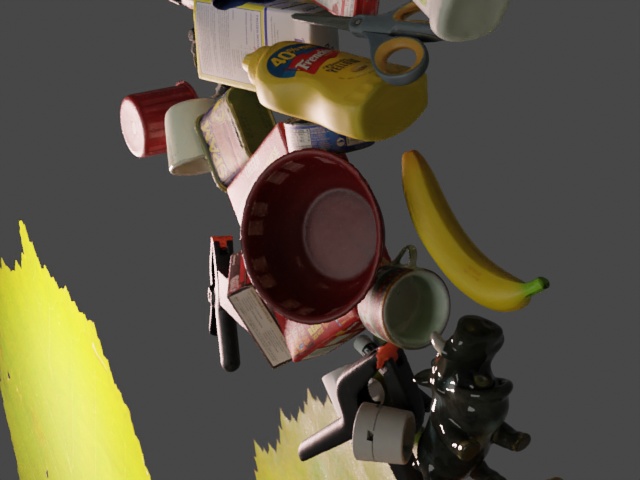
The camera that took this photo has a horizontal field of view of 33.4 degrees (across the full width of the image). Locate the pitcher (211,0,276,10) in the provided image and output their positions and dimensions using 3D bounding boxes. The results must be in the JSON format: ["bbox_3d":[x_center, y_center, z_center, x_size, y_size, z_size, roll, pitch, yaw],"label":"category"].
[{"bbox_3d":[-0.119,-0.337,1.046,0.243,0.149,0.145,30,139,35],"label":"pitcher"}]

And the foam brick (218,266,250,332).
[{"bbox_3d":[-0.084,0.067,1.298,0.078,0.052,0.051,36,134,48],"label":"foam brick"}]

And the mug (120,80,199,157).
[{"bbox_3d":[-0.210,-0.151,1.383,0.117,0.081,0.093,-18,88,61],"label":"mug"}]

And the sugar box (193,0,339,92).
[{"bbox_3d":[-0.056,-0.200,1.094,0.176,0.048,0.093,19,121,38],"label":"sugar box"}]

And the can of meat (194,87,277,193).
[{"bbox_3d":[-0.090,-0.116,1.214,0.084,0.057,0.102,-34,75,54],"label":"can of meat"}]

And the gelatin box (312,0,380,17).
[{"bbox_3d":[0.023,-0.247,0.984,0.089,0.030,0.073,43,137,44],"label":"gelatin box"}]

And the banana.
[{"bbox_3d":[0.124,0.002,0.925,0.198,0.037,0.070,48,124,36],"label":"banana"}]

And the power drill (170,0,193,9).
[{"bbox_3d":[-0.141,-0.351,1.190,0.185,0.057,0.188,32,129,46],"label":"power drill"}]

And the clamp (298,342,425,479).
[{"bbox_3d":[0.064,0.191,1.066,0.165,0.036,0.210,29,132,17],"label":"clamp"}]

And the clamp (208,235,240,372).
[{"bbox_3d":[-0.123,0.081,1.371,0.120,0.039,0.171,-126,31,-54],"label":"clamp"}]

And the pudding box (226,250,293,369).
[{"bbox_3d":[-0.063,0.075,1.205,0.113,0.039,0.090,58,-165,-26],"label":"pudding box"}]

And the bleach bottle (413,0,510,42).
[{"bbox_3d":[0.064,-0.270,0.869,0.251,0.068,0.103,53,143,37],"label":"bleach bottle"}]

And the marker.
[{"bbox_3d":[0.075,0.137,1.089,0.121,0.020,0.020,42,138,44],"label":"marker"}]

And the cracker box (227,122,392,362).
[{"bbox_3d":[-0.007,0.001,1.115,0.164,0.072,0.214,-43,65,57],"label":"cracker box"}]

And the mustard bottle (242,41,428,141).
[{"bbox_3d":[-0.002,-0.143,0.971,0.192,0.096,0.058,23,132,40],"label":"mustard bottle"}]

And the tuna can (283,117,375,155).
[{"bbox_3d":[0.010,-0.103,1.018,0.086,0.086,0.034,13,116,58],"label":"tuna can"}]

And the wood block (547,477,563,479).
[{"bbox_3d":[0.146,0.288,0.966,0.206,0.090,0.090,-45,64,58],"label":"wood block"}]

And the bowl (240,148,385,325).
[{"bbox_3d":[0.004,-0.004,0.992,0.162,0.055,0.162,2,93,36],"label":"bowl"}]

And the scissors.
[{"bbox_3d":[0.035,-0.170,0.921,0.202,0.096,0.016,1,150,41],"label":"scissors"}]
